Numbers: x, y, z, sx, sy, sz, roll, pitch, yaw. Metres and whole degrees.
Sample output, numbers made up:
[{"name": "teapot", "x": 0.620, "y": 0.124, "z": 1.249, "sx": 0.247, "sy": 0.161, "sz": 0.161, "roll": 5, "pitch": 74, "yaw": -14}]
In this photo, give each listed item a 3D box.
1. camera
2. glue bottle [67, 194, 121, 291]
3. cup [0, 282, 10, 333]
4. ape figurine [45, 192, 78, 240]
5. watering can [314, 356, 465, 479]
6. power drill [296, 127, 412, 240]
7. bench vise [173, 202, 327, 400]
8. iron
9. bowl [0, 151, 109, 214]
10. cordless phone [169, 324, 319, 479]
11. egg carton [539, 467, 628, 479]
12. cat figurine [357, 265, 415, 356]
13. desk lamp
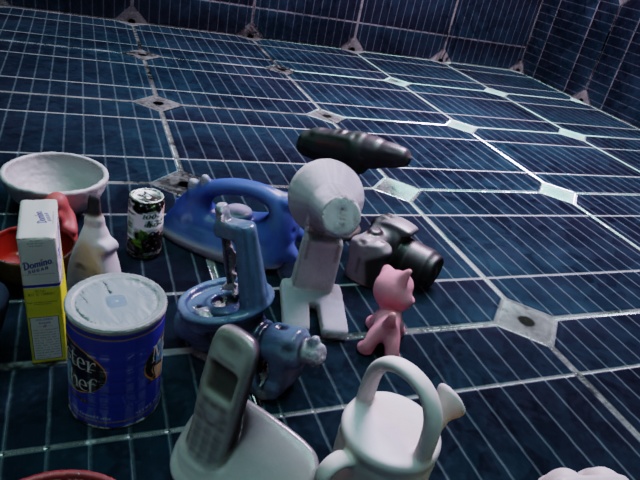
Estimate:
[{"name": "camera", "x": 0.136, "y": 0.024, "z": 0.988, "sx": 0.136, "sy": 0.101, "sz": 0.143, "roll": 28, "pitch": 33, "yaw": 26}, {"name": "glue bottle", "x": -0.296, "y": 0.018, "z": 0.755, "sx": 0.078, "sy": 0.173, "sz": 0.037, "roll": 21, "pitch": 30, "yaw": 15}, {"name": "cup", "x": -0.393, "y": 0.106, "z": 0.643, "sx": 0.092, "sy": 0.095, "sz": 0.117, "roll": -17, "pitch": 40, "yaw": -41}, {"name": "ape figurine", "x": -0.407, "y": -0.031, "z": 0.881, "sx": 0.077, "sy": 0.092, "sz": 0.076, "roll": 21, "pitch": 30, "yaw": 15}, {"name": "watering can", "x": 0.071, "y": 0.194, "z": 0.568, "sx": 0.100, "sy": 0.194, "sz": 0.173, "roll": 26, "pitch": 32, "yaw": 23}, {"name": "power drill", "x": 0.050, "y": -0.112, "z": 1.082, "sx": 0.229, "sy": 0.208, "sz": 0.076, "roll": 27, "pitch": 32, "yaw": 24}, {"name": "bench vise", "x": -0.078, "y": 0.070, "z": 0.701, "sx": 0.207, "sy": 0.220, "sz": 0.121, "roll": 16, "pitch": 29, "yaw": 6}, {"name": "iron", "x": -0.145, "y": -0.046, "z": 0.959, "sx": 0.258, "sy": 0.141, "sz": 0.118, "roll": 13, "pitch": 29, "yaw": 1}, {"name": "bowl", "x": -0.449, "y": -0.086, "z": 0.978, "sx": 0.167, "sy": 0.075, "sz": 0.167, "roll": 10, "pitch": 29, "yaw": -5}, {"name": "cordless phone", "x": -0.066, "y": 0.182, "z": 0.545, "sx": 0.147, "sy": 0.185, "sz": 0.094, "roll": 25, "pitch": 32, "yaw": 22}, {"name": "egg carton", "x": 0.293, "y": 0.304, "z": 0.589, "sx": 0.107, "sy": 0.069, "sz": 0.150, "roll": 4, "pitch": 30, "yaw": -15}, {"name": "cat figurine", "x": 0.104, "y": 0.095, "z": 0.833, "sx": 0.067, "sy": 0.118, "sz": 0.128, "roll": 15, "pitch": 29, "yaw": 5}, {"name": "desk lamp", "x": 0.008, "y": 0.003, "z": 0.859, "sx": 0.118, "sy": 0.213, "sz": 0.203, "roll": 6, "pitch": 30, "yaw": -10}]
